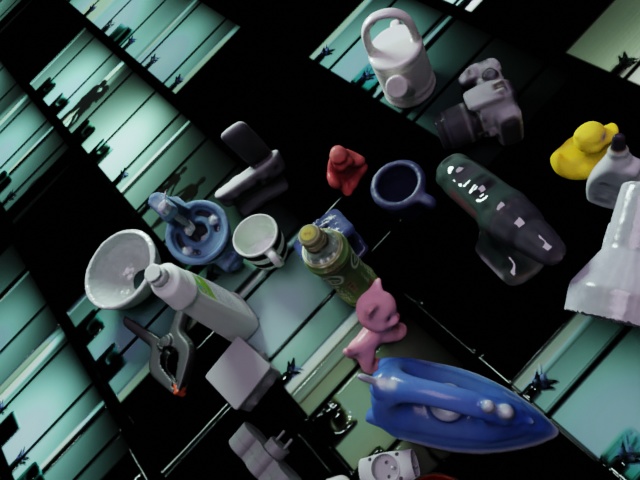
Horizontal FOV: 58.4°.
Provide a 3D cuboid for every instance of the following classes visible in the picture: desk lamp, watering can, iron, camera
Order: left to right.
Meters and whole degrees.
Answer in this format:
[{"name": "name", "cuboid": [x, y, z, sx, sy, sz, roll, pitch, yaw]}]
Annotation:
[{"name": "watering can", "cuboid": [0.139, -0.326, 1.014, 0.101, 0.195, 0.172, -29, 57, 9]}, {"name": "iron", "cuboid": [0.177, 0.217, 0.762, 0.257, 0.142, 0.119, 5, 68, 27]}, {"name": "camera", "cuboid": [0.257, -0.223, 0.966, 0.136, 0.101, 0.143, -21, 59, 14]}, {"name": "desk lamp", "cuboid": [0.386, 0.033, 0.712, 0.117, 0.214, 0.203, 12, 71, 29]}]

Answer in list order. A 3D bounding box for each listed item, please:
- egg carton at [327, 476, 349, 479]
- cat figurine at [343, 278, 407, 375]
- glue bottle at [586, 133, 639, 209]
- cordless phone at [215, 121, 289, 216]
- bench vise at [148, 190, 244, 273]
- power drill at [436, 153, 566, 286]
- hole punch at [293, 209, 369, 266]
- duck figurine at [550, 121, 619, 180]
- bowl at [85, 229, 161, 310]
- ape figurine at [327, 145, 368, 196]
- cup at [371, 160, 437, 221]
[{"name": "egg carton", "cuboid": [0.022, 0.409, 0.782, 0.107, 0.070, 0.150, -31, 57, 8]}, {"name": "cat figurine", "cuboid": [0.077, 0.128, 0.866, 0.067, 0.118, 0.128, 31, 81, 33]}, {"name": "glue bottle", "cuboid": [0.410, -0.095, 0.789, 0.077, 0.174, 0.037, 24, 77, 32]}, {"name": "cordless phone", "cuboid": [-0.152, -0.140, 1.062, 0.147, 0.186, 0.094, -37, 56, 5]}, {"name": "bench vise", "cuboid": [-0.258, -0.030, 1.036, 0.206, 0.220, 0.121, 15, 73, 30]}, {"name": "power drill", "cuboid": [0.257, -0.017, 0.799, 0.075, 0.209, 0.229, -40, 56, 2]}, {"name": "hole punch", "cuboid": [0.009, 0.003, 0.975, 0.108, 0.091, 0.100, -42, 56, 1]}, {"name": "duck figurine", "cuboid": [0.403, -0.143, 0.868, 0.104, 0.086, 0.077, -20, 59, 15]}, {"name": "bowl", "cuboid": [-0.373, 0.068, 1.129, 0.167, 0.075, 0.167, -10, 62, 20]}, {"name": "ape figurine", "cuboid": [0.042, -0.135, 1.027, 0.077, 0.092, 0.076, -20, 59, 15]}, {"name": "cup", "cuboid": [0.150, -0.067, 0.942, 0.117, 0.095, 0.092, 31, 81, 33]}]
